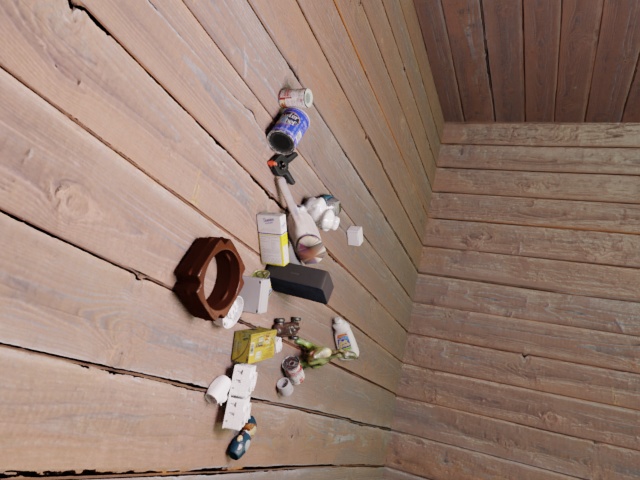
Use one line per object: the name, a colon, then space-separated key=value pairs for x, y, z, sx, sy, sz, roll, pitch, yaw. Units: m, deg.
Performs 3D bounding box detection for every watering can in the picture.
watering can: x=-0.072 y=-0.052 z=1.849 sx=0.340 sy=0.104 sz=0.229 roll=65 pitch=1 yaw=-48

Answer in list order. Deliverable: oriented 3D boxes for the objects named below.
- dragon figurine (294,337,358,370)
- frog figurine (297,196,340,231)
dragon figurine: x=0.037 y=0.475 z=2.087 sx=0.405 sy=0.242 sz=0.124 roll=35 pitch=59 yaw=-61
frog figurine: x=0.006 y=-0.100 z=1.996 sx=0.125 sy=0.159 sz=0.135 roll=-45 pitch=134 yaw=-57
